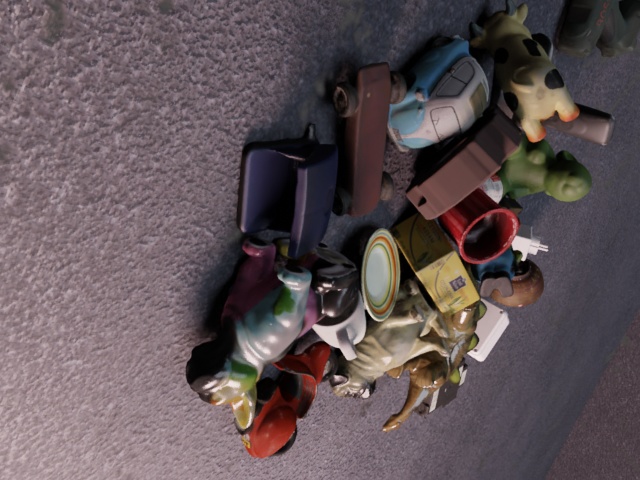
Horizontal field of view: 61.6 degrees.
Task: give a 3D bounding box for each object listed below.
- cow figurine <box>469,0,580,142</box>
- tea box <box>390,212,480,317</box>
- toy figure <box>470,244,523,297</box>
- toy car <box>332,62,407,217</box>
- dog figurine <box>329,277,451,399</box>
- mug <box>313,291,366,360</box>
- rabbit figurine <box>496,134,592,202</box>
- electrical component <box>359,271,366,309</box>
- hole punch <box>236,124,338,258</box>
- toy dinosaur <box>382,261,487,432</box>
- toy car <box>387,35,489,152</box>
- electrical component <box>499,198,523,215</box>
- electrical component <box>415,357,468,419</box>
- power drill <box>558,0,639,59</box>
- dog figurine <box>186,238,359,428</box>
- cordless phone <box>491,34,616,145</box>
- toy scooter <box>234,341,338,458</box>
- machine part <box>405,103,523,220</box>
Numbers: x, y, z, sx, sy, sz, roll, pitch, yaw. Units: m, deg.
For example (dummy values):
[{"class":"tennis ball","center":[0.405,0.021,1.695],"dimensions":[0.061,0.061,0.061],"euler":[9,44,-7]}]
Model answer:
[{"class":"cow figurine","center":[0.270,-0.239,0.732],"dimensions":[0.085,0.195,0.127],"euler":[-28,128,26]},{"class":"tea box","center":[0.184,0.040,0.846],"dimensions":[0.068,0.098,0.169],"euler":[-32,142,10]},{"class":"toy figure","center":[0.289,0.011,0.906],"dimensions":[0.180,0.082,0.089],"euler":[-81,-172,-49]},{"class":"toy car","center":[0.053,-0.118,0.659],"dimensions":[0.089,0.053,0.201],"euler":[-20,131,-24]},{"class":"dog figurine","center":[0.098,0.157,0.868],"dimensions":[0.190,0.121,0.172],"euler":[-33,-175,19]},{"class":"mug","center":[0.031,0.114,0.743],"dimensions":[0.081,0.110,0.107],"euler":[-26,144,1]},{"class":"rabbit figurine","center":[0.378,-0.106,0.913],"dimensions":[0.159,0.170,0.121],"euler":[-1,115,-45]},{"class":"electrical component","center":[0.059,0.069,0.805],"dimensions":[0.063,0.021,0.093],"euler":[-21,127,-37]},{"class":"hole punch","center":[-0.020,-0.050,0.601],"dimensions":[0.116,0.092,0.142],"euler":[-18,122,-43]},{"class":"toy dinosaur","center":[0.242,0.145,0.988],"dimensions":[0.471,0.105,0.198],"euler":[-58,148,-9]},{"class":"toy car","center":[0.163,-0.182,0.697],"dimensions":[0.161,0.103,0.109],"euler":[-48,140,-11]},{"class":"electrical component","center":[0.342,-0.059,1.008],"dimensions":[0.102,0.045,0.078],"euler":[-6,146,-41]},{"class":"electrical component","center":[0.247,0.288,1.111],"dimensions":[0.134,0.058,0.114],"euler":[-20,129,-38]},{"class":"power drill","center":[0.510,-0.418,0.931],"dimensions":[0.207,0.086,0.231],"euler":[3,113,-51]},{"class":"dog figurine","center":[-0.061,0.111,0.646],"dimensions":[0.191,0.109,0.219],"euler":[3,115,-50]},{"class":"cordless phone","center":[0.361,-0.223,0.813],"dimensions":[0.089,0.184,0.146],"euler":[-26,130,-28]},{"class":"toy scooter","center":[-0.056,0.203,0.729],"dimensions":[0.184,0.075,0.135],"euler":[-53,140,-13]},{"class":"machine part","center":[0.193,-0.106,0.735],"dimensions":[0.056,0.179,0.179],"euler":[45,75,-5]}]
